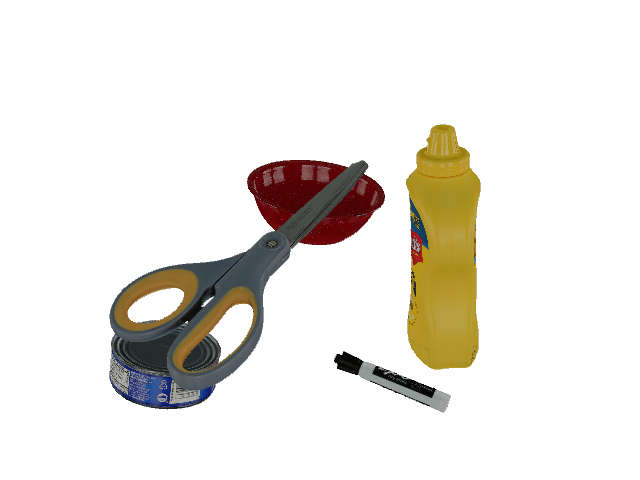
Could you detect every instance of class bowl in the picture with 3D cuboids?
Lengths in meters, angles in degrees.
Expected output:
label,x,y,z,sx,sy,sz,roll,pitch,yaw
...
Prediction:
label,x,y,z,sx,sy,sz,roll,pitch,yaw
bowl,-0.008,-0.039,1.246,0.162,0.055,0.162,6,26,-3

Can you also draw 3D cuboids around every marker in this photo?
label,x,y,z,sx,sy,sz,roll,pitch,yaw
marker,0.070,0.139,1.061,0.121,0.020,0.020,21,5,14

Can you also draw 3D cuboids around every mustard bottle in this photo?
label,x,y,z,sx,sy,sz,roll,pitch,yaw
mustard bottle,0.098,0.000,0.854,0.058,0.192,0.096,-2,25,0

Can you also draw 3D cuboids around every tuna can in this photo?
label,x,y,z,sx,sy,sz,roll,pitch,yaw
tuna can,-0.123,0.097,0.841,0.086,0.034,0.086,8,22,-3

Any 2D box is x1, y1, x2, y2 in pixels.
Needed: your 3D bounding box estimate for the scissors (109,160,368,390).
label,x,y,z,sx,sy,sz,roll,pitch,yaw
scissors,-0.049,0.007,0.626,0.096,0.016,0.201,12,45,18
